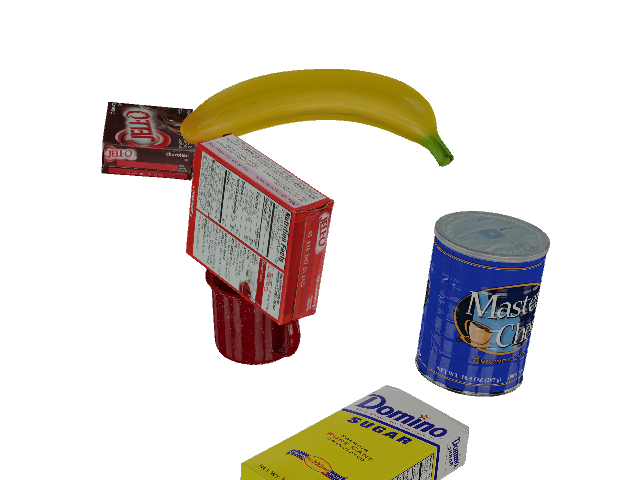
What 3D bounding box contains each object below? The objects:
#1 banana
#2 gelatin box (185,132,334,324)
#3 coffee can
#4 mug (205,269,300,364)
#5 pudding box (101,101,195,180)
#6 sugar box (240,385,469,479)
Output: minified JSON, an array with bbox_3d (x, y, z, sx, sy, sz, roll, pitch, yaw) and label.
[{"bbox_3d":[-0.001,-0.095,0.775,0.197,0.069,0.037,4,-39,-4],"label":"banana"},{"bbox_3d":[-0.035,-0.007,0.586,0.030,0.073,0.089,-21,42,-39],"label":"gelatin box"},{"bbox_3d":[0.146,0.056,0.977,0.103,0.140,0.103,5,23,-2],"label":"coffee can"},{"bbox_3d":[-0.056,0.071,1.027,0.093,0.081,0.117,-20,34,-33],"label":"mug"},{"bbox_3d":[-0.174,-0.101,1.078,0.090,0.039,0.113,5,25,-11],"label":"pudding box"},{"bbox_3d":[0.030,0.179,0.861,0.093,0.048,0.175,24,34,38],"label":"sugar box"}]
